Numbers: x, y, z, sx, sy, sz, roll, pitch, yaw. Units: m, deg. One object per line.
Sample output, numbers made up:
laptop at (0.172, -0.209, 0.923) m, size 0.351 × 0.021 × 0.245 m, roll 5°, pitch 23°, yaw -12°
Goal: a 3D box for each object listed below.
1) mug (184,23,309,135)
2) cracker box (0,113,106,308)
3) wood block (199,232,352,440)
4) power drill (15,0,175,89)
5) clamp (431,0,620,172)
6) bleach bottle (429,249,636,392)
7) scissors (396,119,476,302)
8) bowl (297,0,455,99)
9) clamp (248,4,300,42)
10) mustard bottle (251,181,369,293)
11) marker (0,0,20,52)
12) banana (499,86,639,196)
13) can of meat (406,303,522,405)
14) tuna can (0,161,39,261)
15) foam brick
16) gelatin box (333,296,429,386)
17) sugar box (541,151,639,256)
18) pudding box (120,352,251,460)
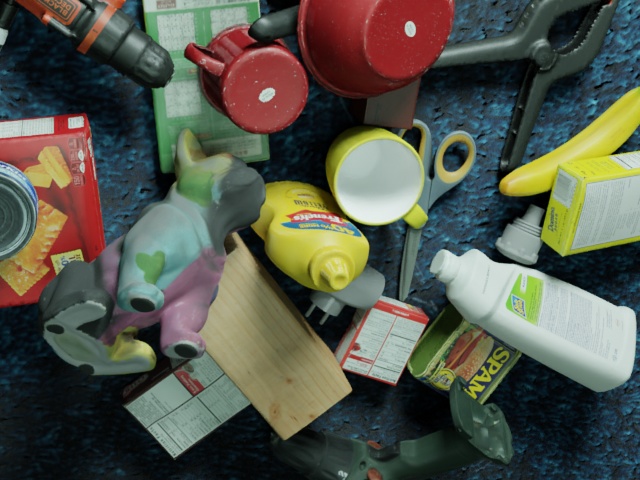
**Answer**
mug at (-0.068, -0.149, 0.969) m, size 0.117 × 0.081 × 0.093 m, roll 24°, pitch 102°, yaw -25°
cracker box at (-0.310, -0.021, 0.980) m, size 0.213 × 0.072 × 0.164 m, roll -7°, pitch 113°, yaw -11°
wood block at (-0.067, 0.090, 1.079) m, size 0.090 × 0.091 × 0.206 m, roll -36°, pitch 116°, yaw 2°
power drill at (-0.166, -0.247, 0.923) m, size 0.184 × 0.057 × 0.188 m, roll 34°, pitch 99°, yaw -17°
clamp at (0.219, -0.177, 1.074) m, size 0.210 × 0.036 × 0.164 m, roll -35°, pitch 118°, yaw 3°
bleach bottle at (0.227, 0.071, 1.149) m, size 0.250 × 0.102 × 0.068 m, roll 28°, pitch 143°, yaw -20°
scissors at (0.120, -0.032, 1.116) m, size 0.096 × 0.016 × 0.202 m, roll -10°, pitch 114°, yaw -3°
bowl at (0.062, -0.192, 0.935) m, size 0.161 × 0.055 × 0.162 m, roll -16°, pitch 124°, yaw -26°
clamp at (0.000, -0.209, 0.968) m, size 0.171 × 0.120 × 0.039 m, roll 14°, pitch 148°, yaw -21°
mustard bottle at (-0.006, 0.001, 1.001) m, size 0.096 × 0.192 × 0.058 m, roll 9°, pitch 109°, yaw -18°
marker at (-0.298, -0.162, 0.954) m, size 0.020 × 0.020 × 0.121 m, roll 22°, pitch 105°, yaw -22°
banana at (0.271, -0.100, 1.111) m, size 0.198 × 0.037 × 0.069 m, roll -39°, pitch 136°, yaw 1°
can of meat at (0.157, 0.126, 1.173) m, size 0.083 × 0.057 × 0.102 m, roll 33°, pitch 100°, yaw -22°
tuna can at (-0.288, -0.025, 0.925) m, size 0.086 × 0.034 × 0.086 m, roll -5°, pitch 112°, yaw -11°
foam brick at (0.065, -0.152, 1.035) m, size 0.053 × 0.051 × 0.078 m, roll 5°, pitch 109°, yaw -16°
gelatin box at (0.065, 0.107, 1.155) m, size 0.073 × 0.030 × 0.089 m, roll 19°, pitch 107°, yaw -22°
sugar box at (0.322, -0.044, 1.127) m, size 0.175 × 0.048 × 0.093 m, roll -11°, pitch 125°, yaw -28°
pudding box at (-0.138, 0.164, 1.121) m, size 0.113 × 0.039 × 0.090 m, roll -35°, pitch 117°, yaw 3°
